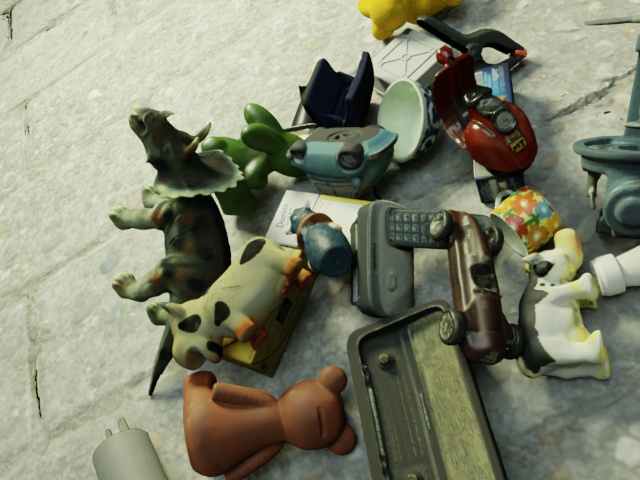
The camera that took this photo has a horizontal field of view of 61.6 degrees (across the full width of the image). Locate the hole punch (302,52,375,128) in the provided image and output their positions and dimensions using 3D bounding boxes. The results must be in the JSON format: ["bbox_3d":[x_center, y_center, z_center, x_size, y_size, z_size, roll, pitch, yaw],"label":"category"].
[{"bbox_3d":[0.047,-0.223,0.855,0.092,0.115,0.142,-4,57,33],"label":"hole punch"}]

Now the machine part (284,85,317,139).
[{"bbox_3d":[-0.030,-0.211,0.940,0.084,0.039,0.139,-9,58,32],"label":"machine part"}]

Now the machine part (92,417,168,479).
[{"bbox_3d":[-0.224,0.326,0.671,0.079,0.079,0.243,-41,52,-2],"label":"machine part"}]

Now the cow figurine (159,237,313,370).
[{"bbox_3d":[-0.115,0.080,0.680,0.127,0.085,0.195,34,81,30],"label":"cow figurine"}]

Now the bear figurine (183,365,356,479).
[{"bbox_3d":[-0.063,0.211,0.653,0.196,0.120,0.132,-14,6,-11],"label":"bear figurine"}]

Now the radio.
[{"bbox_3d":[0.113,0.192,0.586,0.131,0.073,0.230,-20,52,14],"label":"radio"}]

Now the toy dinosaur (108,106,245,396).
[{"bbox_3d":[-0.191,0.018,0.774,0.192,0.131,0.404,-7,93,26],"label":"toy dinosaur"}]

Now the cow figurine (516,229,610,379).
[{"bbox_3d":[0.258,0.069,0.598,0.098,0.068,0.167,-13,54,27],"label":"cow figurine"}]

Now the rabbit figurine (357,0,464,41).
[{"bbox_3d":[0.135,-0.409,0.908,0.162,0.121,0.173,-8,34,48],"label":"rabbit figurine"}]

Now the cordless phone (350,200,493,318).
[{"bbox_3d":[0.132,0.028,0.679,0.184,0.088,0.146,2,79,-8],"label":"cordless phone"}]

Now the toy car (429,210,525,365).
[{"bbox_3d":[0.175,0.042,0.604,0.089,0.053,0.202,15,52,-13],"label":"toy car"}]

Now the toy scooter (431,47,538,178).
[{"bbox_3d":[0.189,-0.163,0.654,0.075,0.135,0.184,-35,51,2],"label":"toy scooter"}]

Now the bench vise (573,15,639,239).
[{"bbox_3d":[0.336,-0.109,0.555,0.129,0.240,0.223,12,24,39],"label":"bench vise"}]

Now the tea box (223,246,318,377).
[{"bbox_3d":[-0.083,0.093,0.753,0.098,0.068,0.169,9,66,30],"label":"tea box"}]

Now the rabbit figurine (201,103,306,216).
[{"bbox_3d":[-0.096,-0.140,0.872,0.170,0.158,0.121,-11,45,3],"label":"rabbit figurine"}]

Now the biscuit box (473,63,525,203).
[{"bbox_3d":[0.243,-0.151,0.745,0.059,0.062,0.203,-8,57,24],"label":"biscuit box"}]

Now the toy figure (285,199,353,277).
[{"bbox_3d":[-0.003,-0.002,0.710,0.064,0.057,0.155,-33,29,-3],"label":"toy figure"}]

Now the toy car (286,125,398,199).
[{"bbox_3d":[0.035,-0.109,0.795,0.162,0.102,0.109,3,29,28],"label":"toy car"}]
